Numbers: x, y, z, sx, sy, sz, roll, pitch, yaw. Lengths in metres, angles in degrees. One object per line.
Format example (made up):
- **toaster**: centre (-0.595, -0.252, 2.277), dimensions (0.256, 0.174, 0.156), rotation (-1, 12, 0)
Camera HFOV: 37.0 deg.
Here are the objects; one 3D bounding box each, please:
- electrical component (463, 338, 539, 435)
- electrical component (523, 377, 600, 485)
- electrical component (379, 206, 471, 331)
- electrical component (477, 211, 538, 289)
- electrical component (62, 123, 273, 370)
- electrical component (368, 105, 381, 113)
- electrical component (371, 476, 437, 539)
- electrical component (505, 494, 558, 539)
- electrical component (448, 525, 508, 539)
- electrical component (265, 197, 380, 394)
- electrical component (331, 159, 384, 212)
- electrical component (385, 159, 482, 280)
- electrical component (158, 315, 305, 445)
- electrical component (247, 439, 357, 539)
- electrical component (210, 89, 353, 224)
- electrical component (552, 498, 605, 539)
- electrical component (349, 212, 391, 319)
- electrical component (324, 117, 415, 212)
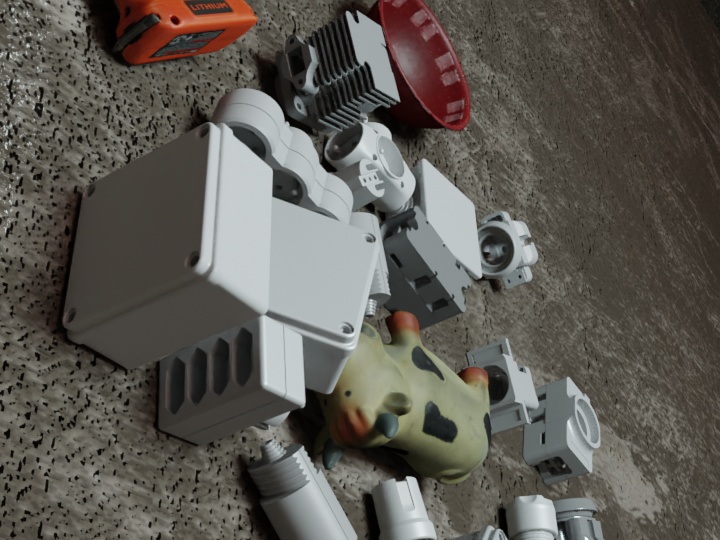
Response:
- **electrical component**: centre (0.132, 0.110, 0.991), dimensions (0.064, 0.042, 0.081), rotation (22, 51, -54)
- **electrical component**: centre (0.198, 0.155, 1.050), dimensions (0.050, 0.056, 0.089), rotation (49, 33, -28)
- **electrical component**: centre (0.045, 0.001, 0.913), dimensions (0.089, 0.056, 0.050), rotation (52, 31, -22)
- **electrical component**: centre (0.143, -0.020, 1.092), dimensions (0.057, 0.058, 0.078), rotation (-4, 73, -63)
- **electrical component**: centre (-0.108, -0.013, 0.614), dimensions (0.056, 0.109, 0.108), rotation (40, 38, -43)
- **electrical component**: centre (0.001, -0.180, 0.992), dimensions (0.043, 0.043, 0.062), rotation (27, 45, -49)
- **electrical component**: centre (0.030, 0.176, 0.772), dimensions (0.040, 0.040, 0.046), rotation (24, 43, -51)
- **electrical component**: centre (0.149, 0.229, 0.927), dimensions (0.043, 0.043, 0.062), rotation (36, 41, -43)
- **electrical component**: centre (0.091, 0.264, 0.787), dimensions (0.108, 0.056, 0.108), rotation (60, 29, -10)
- **electrical component**: centre (-0.051, 0.011, 0.695), dimensions (0.109, 0.056, 0.108), rotation (20, 41, -5)
- **electrical component**: centre (-0.008, -0.066, 0.885), dimensions (0.040, 0.046, 0.040), rotation (39, 38, -39)
- **electrical component**: centre (0.065, -0.038, 0.984), dimensions (0.100, 0.048, 0.099), rotation (37, 40, -41)
- **electrical component**: centre (-0.065, 0.073, 0.645), dimensions (0.076, 0.083, 0.047), rotation (33, 42, -45)
- **electrical component**: centre (-0.040, 0.143, 0.676), dimensions (0.081, 0.043, 0.043), rotation (62, 29, -6)
- **electrical component**: centre (-0.056, -0.083, 0.811), dimensions (0.138, 0.052, 0.073), rotation (48, 33, -30)
- **electrical component**: centre (0.190, 0.240, 0.972), dimensions (0.078, 0.058, 0.057), rotation (25, 52, -50)
- **electrical component**: centre (0.000, 0.000, 0.852), dimensions (0.043, 0.043, 0.081), rotation (23, 49, -51)
- **electrical component**: centre (0.010, -0.103, 0.945), dimensions (0.077, 0.044, 0.079), rotation (41, 36, -37)
